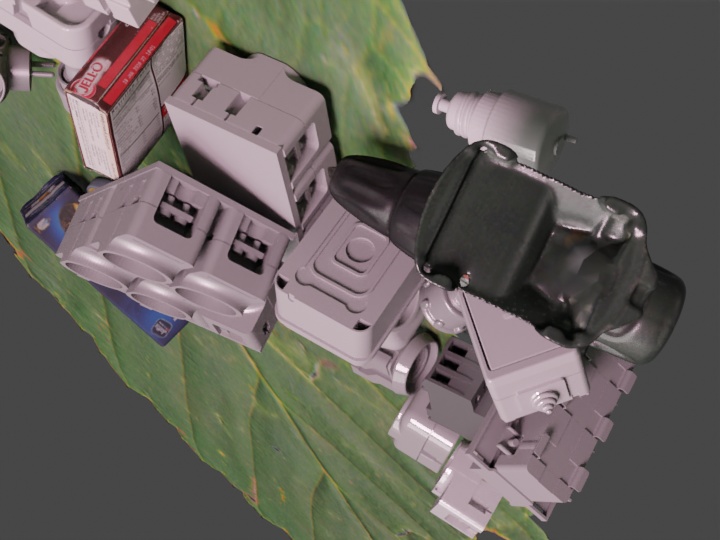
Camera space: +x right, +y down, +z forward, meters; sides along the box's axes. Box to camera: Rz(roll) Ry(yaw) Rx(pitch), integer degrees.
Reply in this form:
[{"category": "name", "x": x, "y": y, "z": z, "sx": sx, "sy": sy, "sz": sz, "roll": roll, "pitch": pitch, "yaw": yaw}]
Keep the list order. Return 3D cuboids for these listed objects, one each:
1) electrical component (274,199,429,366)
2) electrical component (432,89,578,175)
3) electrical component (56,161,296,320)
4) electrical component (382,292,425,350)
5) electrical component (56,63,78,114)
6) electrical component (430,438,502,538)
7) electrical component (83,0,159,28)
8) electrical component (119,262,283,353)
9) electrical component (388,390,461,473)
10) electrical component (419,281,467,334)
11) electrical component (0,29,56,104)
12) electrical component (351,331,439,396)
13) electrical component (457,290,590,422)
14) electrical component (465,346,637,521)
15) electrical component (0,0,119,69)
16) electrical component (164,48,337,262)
[{"category": "electrical component", "x": 0.000, "y": 0.000, "z": 0.741, "sx": 0.078, "sy": 0.113, "sz": 0.057, "roll": 28, "pitch": 154, "yaw": 15}, {"category": "electrical component", "x": 0.076, "y": -0.078, "z": 0.579, "sx": 0.078, "sy": 0.040, "sz": 0.040, "roll": 24, "pitch": 155, "yaw": 24}, {"category": "electrical component", "x": -0.141, "y": -0.014, "z": 0.776, "sx": 0.105, "sy": 0.060, "sz": 0.186, "roll": 28, "pitch": 163, "yaw": -25}, {"category": "electrical component", "x": 0.008, "y": 0.016, "z": 0.838, "sx": 0.059, "sy": 0.053, "sz": 0.095, "roll": 10, "pitch": 147, "yaw": 45}, {"category": "electrical component", "x": -0.214, "y": -0.147, "z": 0.831, "sx": 0.043, "sy": 0.043, "sz": 0.062, "roll": 28, "pitch": 155, "yaw": 16}, {"category": "electrical component", "x": 0.107, "y": 0.196, "z": 1.010, "sx": 0.056, "sy": 0.089, "sz": 0.050, "roll": 32, "pitch": 157, "yaw": 6}, {"category": "electrical component", "x": -0.154, "y": -0.188, "z": 0.668, "sx": 0.066, "sy": 0.048, "sz": 0.055, "roll": 26, "pitch": 163, "yaw": 18}, {"category": "electrical component", "x": -0.136, "y": -0.005, "z": 0.919, "sx": 0.150, "sy": 0.089, "sz": 0.061, "roll": 22, "pitch": 163, "yaw": 13}, {"category": "electrical component", "x": 0.066, "y": 0.146, "z": 1.015, "sx": 0.059, "sy": 0.053, "sz": 0.095, "roll": 31, "pitch": 157, "yaw": 9}, {"category": "electrical component", "x": 0.075, "y": 0.016, "z": 0.761, "sx": 0.048, "sy": 0.048, "sz": 0.062, "roll": 39, "pitch": 148, "yaw": -11}, {"category": "electrical component", "x": -0.289, "y": -0.165, "z": 0.874, "sx": 0.079, "sy": 0.077, "sz": 0.044, "roll": 1, "pitch": 124, "yaw": -13}, {"category": "electrical component", "x": 0.029, "y": 0.071, "z": 0.914, "sx": 0.057, "sy": 0.058, "sz": 0.078, "roll": 26, "pitch": 156, "yaw": 26}, {"category": "electrical component", "x": 0.107, "y": 0.049, "z": 0.701, "sx": 0.062, "sy": 0.096, "sz": 0.061, "roll": -20, "pitch": 139, "yaw": 6}, {"category": "electrical component", "x": 0.136, "y": 0.100, "z": 0.742, "sx": 0.079, "sy": 0.121, "sz": 0.063, "roll": 42, "pitch": 153, "yaw": -17}, {"category": "electrical component", "x": -0.215, "y": -0.186, "z": 0.742, "sx": 0.095, "sy": 0.053, "sz": 0.059, "roll": 32, "pitch": 157, "yaw": 5}, {"category": "electrical component", "x": -0.065, "y": -0.075, "z": 0.747, "sx": 0.089, "sy": 0.061, "sz": 0.150, "roll": 26, "pitch": 156, "yaw": 19}]
